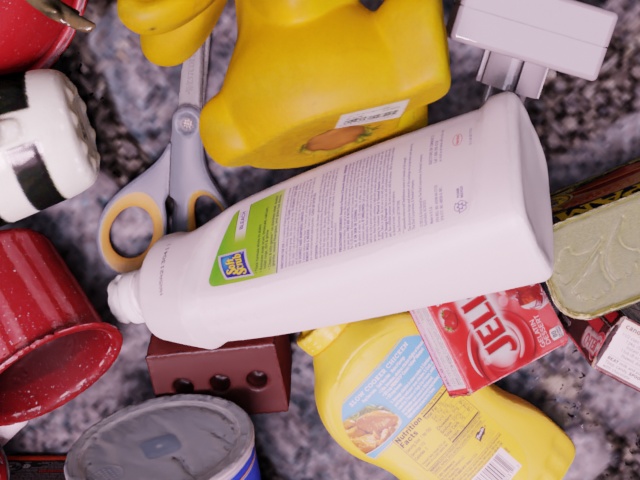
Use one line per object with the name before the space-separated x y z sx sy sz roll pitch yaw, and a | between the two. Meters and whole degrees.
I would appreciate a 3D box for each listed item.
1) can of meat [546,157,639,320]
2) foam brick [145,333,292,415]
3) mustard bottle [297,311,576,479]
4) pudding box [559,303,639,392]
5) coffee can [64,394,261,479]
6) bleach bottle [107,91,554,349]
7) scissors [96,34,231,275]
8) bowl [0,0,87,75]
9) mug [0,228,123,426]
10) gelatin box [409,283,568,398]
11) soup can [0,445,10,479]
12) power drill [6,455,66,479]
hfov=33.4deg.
can of meat | 0.169 -0.005 0.599 0.102 0.084 0.057 -21 101 7
foam brick | -0.058 0.071 0.638 0.078 0.051 0.053 -7 121 5
mustard bottle | 0.054 0.096 0.641 0.191 0.058 0.096 42 92 -7
pudding box | 0.200 0.070 0.613 0.113 0.090 0.039 26 102 -4
coffee can | -0.076 0.172 0.597 0.103 0.103 0.140 -7 112 4
bleach bottle | -0.004 0.001 0.583 0.251 0.102 0.068 -14 135 23
scissors | -0.096 -0.060 0.633 0.096 0.016 0.202 -7 103 4
bowl | -0.214 -0.156 0.596 0.162 0.055 0.162 1 103 3
mug | -0.183 0.055 0.619 0.117 0.093 0.081 -43 67 16
gelatin box | 0.091 0.036 0.615 0.073 0.030 0.089 -24 85 -22
soup can | -0.220 0.135 0.589 0.068 0.102 0.068 0 81 1
power drill | -0.156 0.234 0.685 0.184 0.057 0.188 0 102 -1
